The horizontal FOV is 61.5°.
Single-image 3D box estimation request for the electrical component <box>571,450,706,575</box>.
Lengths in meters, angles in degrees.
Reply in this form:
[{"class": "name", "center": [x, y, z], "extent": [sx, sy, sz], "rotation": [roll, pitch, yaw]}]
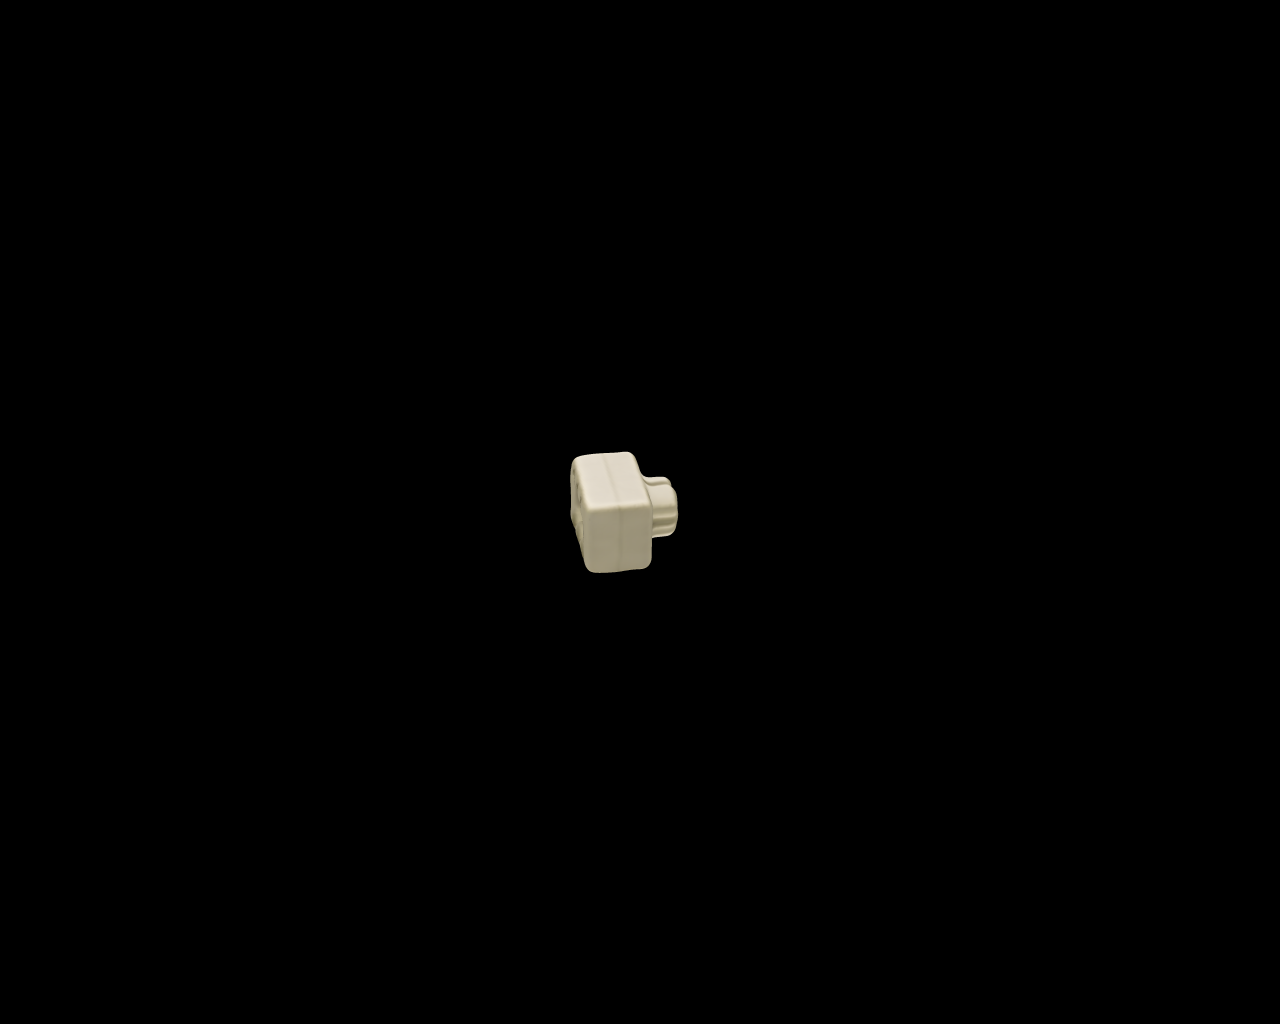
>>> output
[{"class": "electrical component", "center": [0.001, -0.003, 0.650], "extent": [0.077, 0.047, 0.066], "rotation": [-6, 33, -9]}]
